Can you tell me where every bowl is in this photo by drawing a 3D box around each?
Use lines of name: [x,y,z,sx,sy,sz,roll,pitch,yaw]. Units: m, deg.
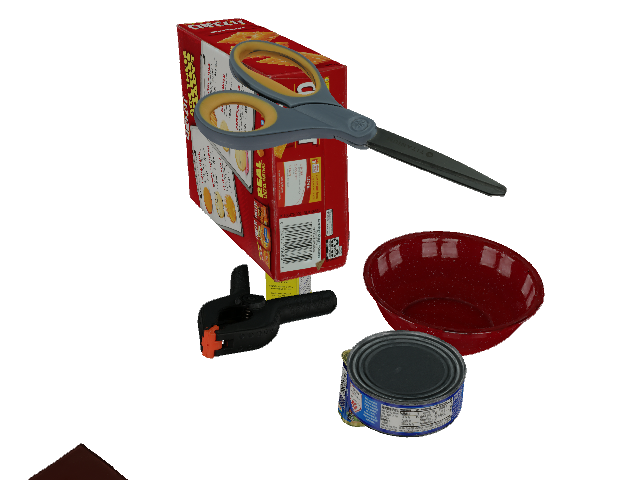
bowl: [0.117,0.055,0.964,0.162,0.055,0.162,3,32,-2]

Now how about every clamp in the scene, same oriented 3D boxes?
clamp: [-0.075,0.068,1.064,0.120,0.039,0.171,14,21,32]

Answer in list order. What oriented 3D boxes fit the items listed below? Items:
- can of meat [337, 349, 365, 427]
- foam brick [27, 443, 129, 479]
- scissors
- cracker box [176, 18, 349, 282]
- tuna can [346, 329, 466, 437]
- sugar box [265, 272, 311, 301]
can of meat: [0.075,0.187,1.363,0.102,0.084,0.057,-1,24,-16]
foam brick: [-0.096,0.138,0.461,0.078,0.051,0.052,27,45,34]
scissors: [0.005,-0.059,0.642,0.096,0.016,0.202,-37,60,-24]
cracker box: [-0.050,-0.084,0.879,0.072,0.164,0.214,-11,24,-22]
tuna can: [0.061,0.103,0.771,0.086,0.034,0.086,0,31,0]
sugar box: [-0.038,-0.005,1.251,0.048,0.176,0.093,1,19,9]
